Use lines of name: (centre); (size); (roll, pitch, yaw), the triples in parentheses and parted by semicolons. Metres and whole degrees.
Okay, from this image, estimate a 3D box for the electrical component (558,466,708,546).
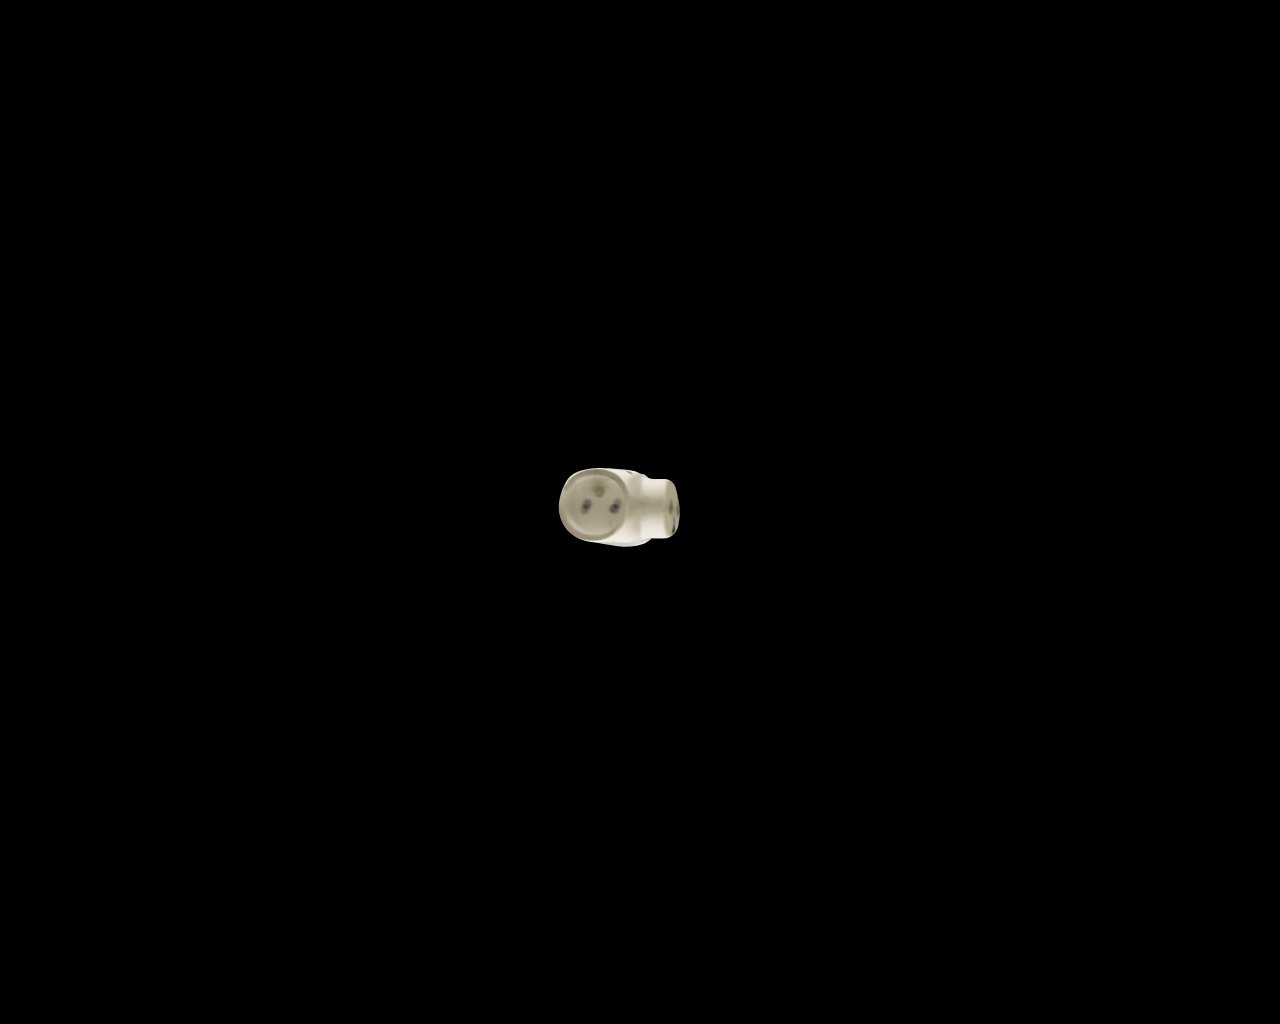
electrical component: (0.001, -0.003, 0.650); (0.079, 0.043, 0.077); (-1, -5, 15)
